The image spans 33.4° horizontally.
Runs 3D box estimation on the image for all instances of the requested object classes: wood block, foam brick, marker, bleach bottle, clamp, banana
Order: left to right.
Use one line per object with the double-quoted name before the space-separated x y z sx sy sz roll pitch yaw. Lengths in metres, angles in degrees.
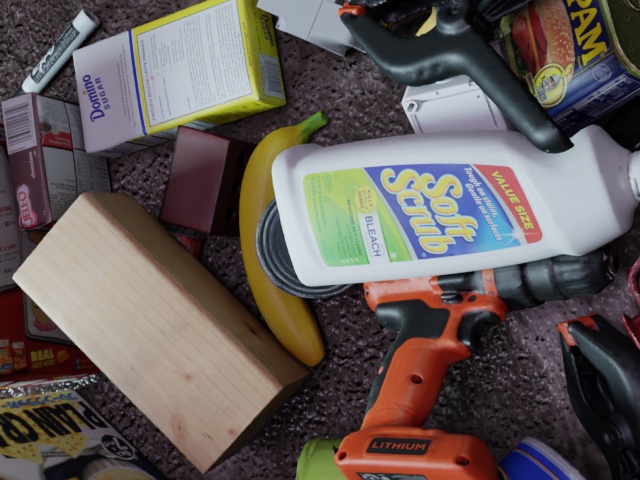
"marker" -0.240 -0.155 0.949 0.121 0.020 0.020 -44 70 19
"wood block" -0.117 0.065 0.809 0.206 0.090 0.090 43 99 10
"foam brick" -0.086 -0.046 0.847 0.051 0.052 0.078 15 96 27
"banana" -0.030 -0.002 0.824 0.070 0.037 0.198 -1 87 27
"bleach bottle" 0.094 -0.031 0.680 0.251 0.068 0.102 -9 97 32
"clamp" 0.095 -0.130 0.675 0.210 0.036 0.164 4 68 39
"clamp" 0.204 0.122 0.669 0.120 0.039 0.171 -43 64 58

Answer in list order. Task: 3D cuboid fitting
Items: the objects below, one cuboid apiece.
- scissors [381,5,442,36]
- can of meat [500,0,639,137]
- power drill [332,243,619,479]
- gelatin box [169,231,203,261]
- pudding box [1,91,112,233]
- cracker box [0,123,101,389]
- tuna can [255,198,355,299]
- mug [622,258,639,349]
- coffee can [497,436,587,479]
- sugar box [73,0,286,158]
"scissors" 0.111 -0.167 0.728 0.096 0.016 0.202 55 136 3
"can of meat" 0.171 -0.127 0.696 0.084 0.057 0.102 -33 55 43
"power drill" 0.095 0.078 0.695 0.185 0.057 0.187 -9 46 36
"gelatin box" -0.145 0.026 0.886 0.089 0.030 0.073 12 93 27
"pudding box" -0.217 -0.061 0.894 0.039 0.089 0.113 -12 82 24
"cracker box" -0.268 0.015 0.875 0.072 0.164 0.214 -15 81 24
"tuna can" -0.005 0.001 0.791 0.086 0.034 0.086 1 85 -7
"mug" 0.240 0.051 0.655 0.082 0.093 0.117 -38 66 15
"coffee can" 0.115 0.208 0.673 0.140 0.103 0.103 -39 69 -10
"sugar box" -0.118 -0.133 0.872 0.176 0.048 0.093 -13 81 30
